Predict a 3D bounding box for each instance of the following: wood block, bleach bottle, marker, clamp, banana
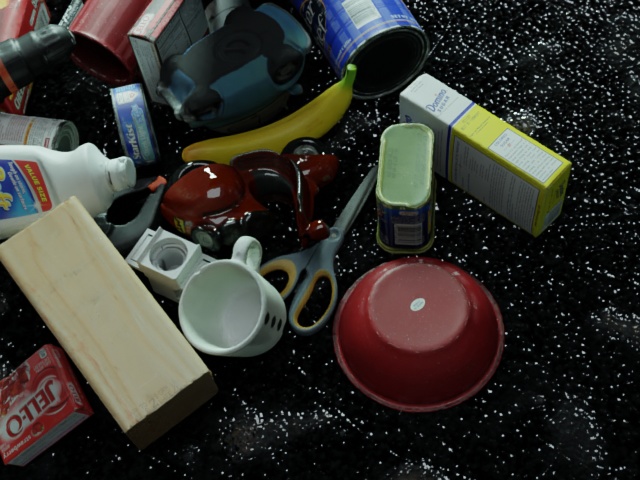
[{"bbox_3d":[-0.190,0.075,0.960,0.090,0.091,0.206,-36,73,-12],"label":"wood block"},{"bbox_3d":[-0.302,-0.054,1.046,0.251,0.068,0.102,-9,84,13],"label":"bleach bottle"},{"bbox_3d":[-0.287,-0.251,1.225,0.020,0.020,0.121,14,61,13],"label":"marker"},{"bbox_3d":[-0.226,-0.007,1.064,0.120,0.039,0.171,37,71,18],"label":"clamp"},{"bbox_3d":[-0.044,-0.114,1.095,0.198,0.069,0.037,-29,42,-1],"label":"banana"}]

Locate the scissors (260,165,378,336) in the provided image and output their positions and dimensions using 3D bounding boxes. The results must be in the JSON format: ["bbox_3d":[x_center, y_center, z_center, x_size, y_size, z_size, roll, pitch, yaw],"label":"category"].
[{"bbox_3d":[-0.007,0.001,1.052,0.096,0.016,0.201,10,60,11],"label":"scissors"}]

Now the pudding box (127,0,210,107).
[{"bbox_3d":[-0.156,-0.208,1.132,0.039,0.113,0.090,20,62,20],"label":"pudding box"}]

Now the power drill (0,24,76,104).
[{"bbox_3d":[-0.363,-0.219,1.104,0.184,0.057,0.188,-27,63,-8],"label":"power drill"}]

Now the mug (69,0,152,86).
[{"bbox_3d":[-0.214,-0.221,1.161,0.117,0.093,0.081,35,70,-20],"label":"mug"}]

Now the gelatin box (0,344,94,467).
[{"bbox_3d":[-0.256,0.149,0.960,0.089,0.030,0.073,-37,62,10],"label":"gelatin box"}]

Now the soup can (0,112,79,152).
[{"bbox_3d":[-0.310,-0.097,1.108,0.102,0.068,0.068,8,60,9],"label":"soup can"}]

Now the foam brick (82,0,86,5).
[{"bbox_3d":[-0.235,-0.296,1.229,0.053,0.051,0.078,14,61,13],"label":"foam brick"}]

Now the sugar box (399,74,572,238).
[{"bbox_3d":[0.157,-0.083,1.043,0.176,0.093,0.048,39,69,23],"label":"sugar box"}]

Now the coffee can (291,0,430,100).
[{"bbox_3d":[0.040,-0.235,1.138,0.102,0.103,0.140,-23,60,-9],"label":"coffee can"}]

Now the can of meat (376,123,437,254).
[{"bbox_3d":[0.084,-0.051,1.035,0.057,0.084,0.102,2,60,7],"label":"can of meat"}]

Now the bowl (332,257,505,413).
[{"bbox_3d":[0.090,0.073,0.978,0.162,0.055,0.162,-2,59,3],"label":"bowl"}]

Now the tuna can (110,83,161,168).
[{"bbox_3d":[-0.189,-0.117,1.098,0.033,0.086,0.086,-14,59,-6],"label":"tuna can"}]

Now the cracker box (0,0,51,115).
[{"bbox_3d":[-0.423,-0.208,1.181,0.214,0.072,0.164,2,60,6],"label":"cracker box"}]
